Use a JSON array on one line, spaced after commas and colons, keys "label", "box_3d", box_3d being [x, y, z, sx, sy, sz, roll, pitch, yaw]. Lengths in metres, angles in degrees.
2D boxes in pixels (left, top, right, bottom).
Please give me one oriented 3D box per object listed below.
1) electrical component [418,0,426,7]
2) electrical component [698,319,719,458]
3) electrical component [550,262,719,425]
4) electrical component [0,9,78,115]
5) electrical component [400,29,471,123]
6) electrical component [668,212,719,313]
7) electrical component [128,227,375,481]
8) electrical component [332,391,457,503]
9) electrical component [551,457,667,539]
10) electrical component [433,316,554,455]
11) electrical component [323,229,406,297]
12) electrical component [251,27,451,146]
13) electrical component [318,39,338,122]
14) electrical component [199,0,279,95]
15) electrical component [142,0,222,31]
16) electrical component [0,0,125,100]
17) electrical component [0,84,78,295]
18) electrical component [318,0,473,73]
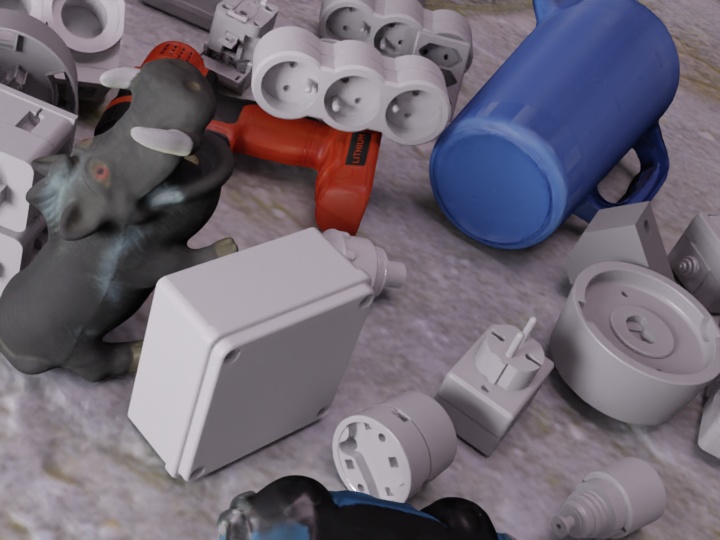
[{"label": "electrical component", "box_3d": [0.044, -0.277, 1.025, 0.055, 0.047, 0.055, 13, 41, -12]}, {"label": "electrical component", "box_3d": [0.292, 0.080, 0.738, 0.089, 0.061, 0.150, 28, 40, 5]}, {"label": "electrical component", "box_3d": [0.179, 0.053, 0.714, 0.108, 0.060, 0.108, 14, 41, -12]}, {"label": "electrical component", "box_3d": [-0.227, -0.111, 0.676, 0.099, 0.099, 0.064, 10, 35, -15]}, {"label": "electrical component", "box_3d": [0.053, -0.164, 0.897, 0.047, 0.065, 0.076, 11, 12, -14]}, {"label": "electrical component", "box_3d": [0.290, -0.008, 0.835, 0.096, 0.061, 0.061, 2, 44, -24]}, {"label": "electrical component", "box_3d": [-0.059, 0.044, 0.574, 0.109, 0.108, 0.056, -21, 54, -40]}, {"label": "electrical component", "box_3d": [0.021, 0.098, 0.595, 0.055, 0.055, 0.047, 43, 40, 22]}, {"label": "electrical component", "box_3d": [0.142, 0.136, 0.621, 0.078, 0.040, 0.040, -13, 52, -35]}, {"label": "electrical component", "box_3d": [0.087, 0.059, 0.651, 0.047, 0.076, 0.066, 35, 41, 13]}, {"label": "electrical component", "box_3d": [0.000, 0.000, 0.701, 0.062, 0.048, 0.048, 8, 42, -29]}, {"label": "electrical component", "box_3d": [-0.007, -0.137, 0.753, 0.138, 0.052, 0.073, 11, 37, -12]}, {"label": "electrical component", "box_3d": [-0.024, -0.141, 0.834, 0.078, 0.057, 0.058, -5, 48, -30]}, {"label": "electrical component", "box_3d": [-0.094, -0.180, 0.839, 0.042, 0.063, 0.081, 27, 40, 2]}, {"label": "electrical component", "box_3d": [-0.131, -0.260, 0.915, 0.078, 0.057, 0.113, 23, 40, 0]}, {"label": "electrical component", "box_3d": [-0.241, -0.174, 0.729, 0.150, 0.062, 0.089, 4, 85, -22]}, {"label": "electrical component", "box_3d": [-0.263, -0.065, 0.598, 0.186, 0.105, 0.060, 23, 40, -1]}, {"label": "electrical component", "box_3d": [0.033, -0.220, 0.952, 0.138, 0.052, 0.073, 15, 41, -10]}]
